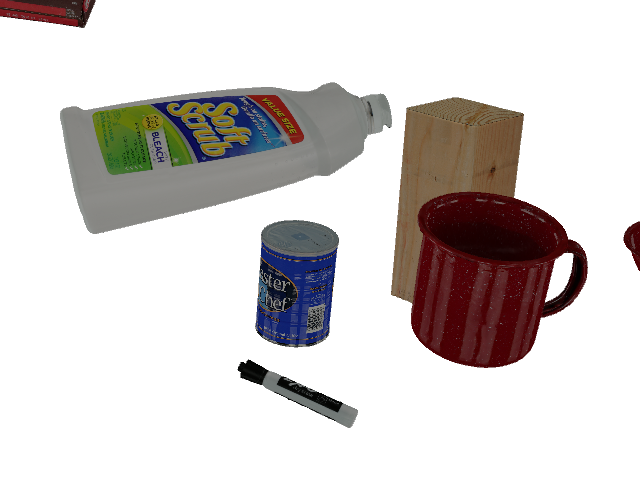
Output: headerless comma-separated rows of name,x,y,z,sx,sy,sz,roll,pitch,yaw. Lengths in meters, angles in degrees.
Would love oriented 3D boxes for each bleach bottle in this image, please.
bleach bottle,-0.070,-0.081,0.840,0.250,0.102,0.068,-14,-32,-8

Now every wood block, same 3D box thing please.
wood block,0.142,-0.035,1.116,0.090,0.206,0.090,21,27,39

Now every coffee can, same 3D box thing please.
coffee can,-0.032,0.057,1.425,0.103,0.140,0.103,4,24,-2

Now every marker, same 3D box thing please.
marker,-0.023,0.143,1.005,0.121,0.020,0.020,23,5,12

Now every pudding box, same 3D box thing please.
pudding box,-0.233,-0.225,0.901,0.090,0.039,0.113,8,36,-5

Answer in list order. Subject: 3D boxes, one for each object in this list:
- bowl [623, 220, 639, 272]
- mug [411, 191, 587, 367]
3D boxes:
bowl,0.408,0.026,1.150,0.162,0.055,0.162,-2,24,1
mug,0.113,0.025,0.678,0.117,0.081,0.093,-3,31,-16
